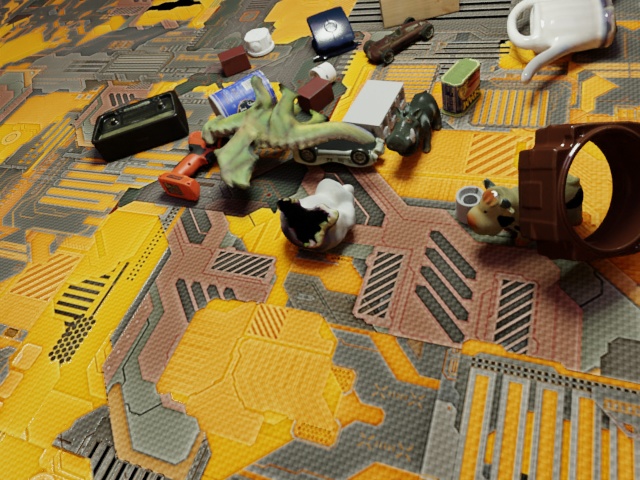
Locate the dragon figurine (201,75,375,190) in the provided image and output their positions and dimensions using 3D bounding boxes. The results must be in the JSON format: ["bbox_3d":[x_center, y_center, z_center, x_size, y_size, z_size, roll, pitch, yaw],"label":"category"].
[{"bbox_3d":[-0.106,-0.200,1.071,0.415,0.120,0.244,32,83,36],"label":"dragon figurine"}]

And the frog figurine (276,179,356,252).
[{"bbox_3d":[0.003,-0.049,0.972,0.137,0.121,0.161,-6,13,23],"label":"frog figurine"}]

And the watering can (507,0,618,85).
[{"bbox_3d":[0.534,-0.451,1.138,0.224,0.101,0.356,1,50,16],"label":"watering can"}]
